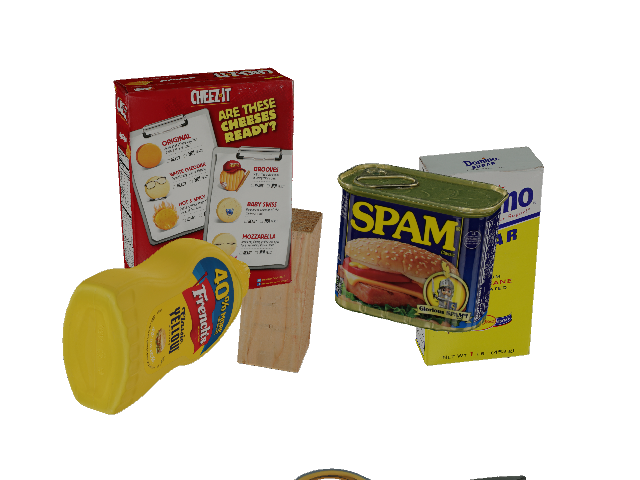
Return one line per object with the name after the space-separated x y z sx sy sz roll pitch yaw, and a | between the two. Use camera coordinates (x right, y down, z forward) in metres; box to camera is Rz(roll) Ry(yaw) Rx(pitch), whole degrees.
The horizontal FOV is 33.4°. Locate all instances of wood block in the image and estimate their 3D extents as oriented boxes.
-0.057 0.064 1.470 0.090 0.206 0.090 9 21 6 | wood block

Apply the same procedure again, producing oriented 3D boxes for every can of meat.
0.059 0.005 0.665 0.102 0.084 0.057 13 22 23 | can of meat

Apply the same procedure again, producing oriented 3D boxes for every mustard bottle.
-0.109 0.050 0.795 0.058 0.096 0.191 12 21 25 | mustard bottle

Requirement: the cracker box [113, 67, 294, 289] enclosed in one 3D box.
-0.113 -0.054 1.047 0.164 0.214 0.072 -8 23 -22 | cracker box

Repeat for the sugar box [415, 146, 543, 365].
0.127 0.015 0.868 0.093 0.176 0.048 -6 31 -7 | sugar box

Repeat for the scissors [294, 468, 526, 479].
0.073 0.223 0.855 0.201 0.016 0.096 6 44 -5 | scissors
